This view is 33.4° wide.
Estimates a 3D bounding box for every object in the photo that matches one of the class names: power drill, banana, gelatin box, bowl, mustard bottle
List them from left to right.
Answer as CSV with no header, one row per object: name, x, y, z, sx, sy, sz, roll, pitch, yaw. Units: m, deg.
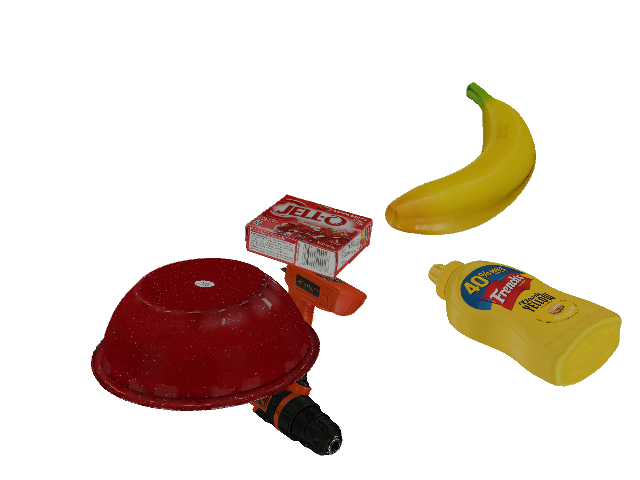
bowl,-0.081,0.055,0.746,0.162,0.055,0.162,-2,22,0
power drill,-0.016,0.132,1.229,0.057,0.188,0.185,15,10,-45
gelatin box,-0.010,-0.006,0.928,0.089,0.030,0.073,18,30,22
banana,0.104,-0.047,0.712,0.070,0.037,0.197,18,35,14
mustard bottle,0.176,0.065,0.997,0.096,0.058,0.192,-27,37,-33
